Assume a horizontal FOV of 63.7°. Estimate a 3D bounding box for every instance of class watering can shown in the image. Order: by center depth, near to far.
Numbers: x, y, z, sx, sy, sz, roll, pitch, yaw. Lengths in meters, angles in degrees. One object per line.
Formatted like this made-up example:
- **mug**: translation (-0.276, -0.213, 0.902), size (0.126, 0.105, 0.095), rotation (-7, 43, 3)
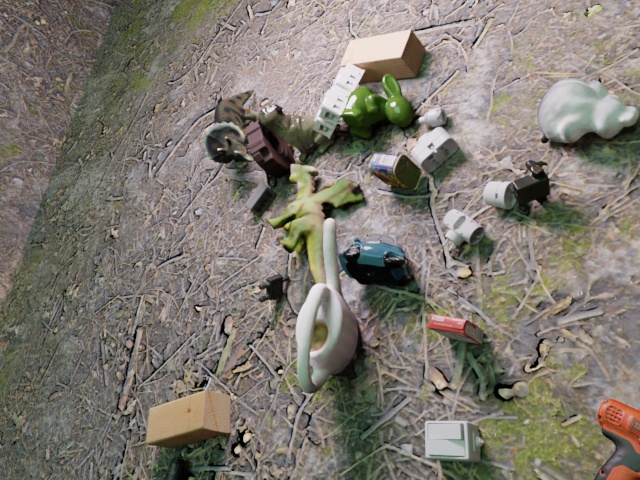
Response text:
- **watering can**: translation (0.022, 0.148, 1.084), size (0.104, 0.220, 0.354), rotation (3, 66, 21)

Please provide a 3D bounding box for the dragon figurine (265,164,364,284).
- **dragon figurine**: translation (0.004, -0.066, 1.304), size (0.242, 0.120, 0.418), rotation (-42, 47, 3)

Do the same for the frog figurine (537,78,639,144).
- **frog figurine**: translation (0.503, -0.241, 0.975), size (0.138, 0.120, 0.161), rotation (-43, 31, -13)
